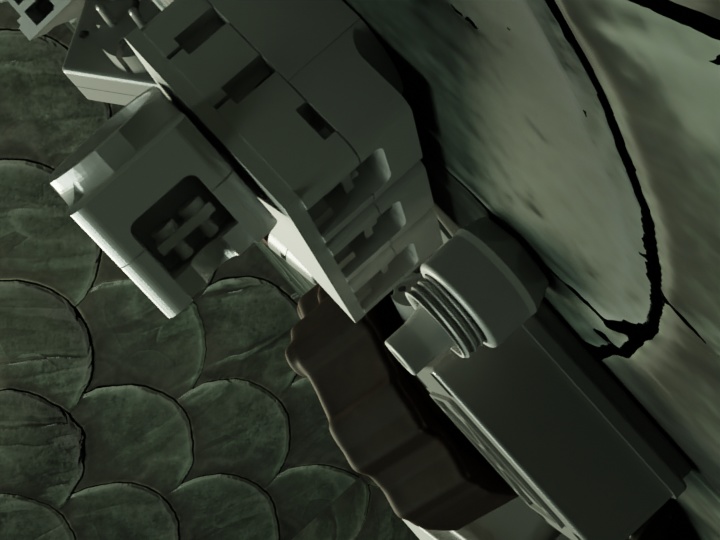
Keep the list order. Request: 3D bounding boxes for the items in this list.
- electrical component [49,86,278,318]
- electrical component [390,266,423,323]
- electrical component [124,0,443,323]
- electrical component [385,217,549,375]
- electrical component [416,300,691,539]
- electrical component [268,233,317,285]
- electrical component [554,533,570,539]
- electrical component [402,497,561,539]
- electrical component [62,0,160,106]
[{"bbox_3d":[-0.074,-0.028,0.389,0.055,0.050,0.089,49,176,-19],"label":"electrical component"},{"bbox_3d":[0.040,0.021,0.595,0.040,0.040,0.046,43,167,46],"label":"electrical component"},{"bbox_3d":[-0.018,-0.048,0.426,0.089,0.062,0.150,47,175,18],"label":"electrical component"},{"bbox_3d":[0.038,0.014,0.412,0.043,0.062,0.043,48,175,6],"label":"electrical component"},{"bbox_3d":[0.080,0.066,0.488,0.108,0.056,0.108,48,175,1],"label":"electrical component"},{"bbox_3d":[-0.033,-0.022,0.808,0.047,0.055,0.055,43,174,19],"label":"electrical component"},{"bbox_3d":[0.194,0.222,0.675,0.150,0.062,0.089,44,173,43],"label":"electrical component"},{"bbox_3d":[0.087,0.184,0.754,0.113,0.057,0.078,30,162,41],"label":"electrical component"},{"bbox_3d":[-0.120,-0.124,0.586,0.083,0.047,0.075,11,165,12],"label":"electrical component"}]
